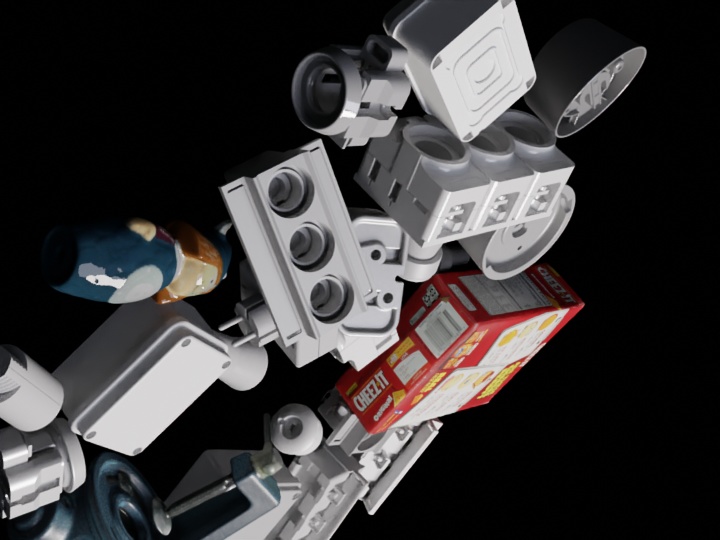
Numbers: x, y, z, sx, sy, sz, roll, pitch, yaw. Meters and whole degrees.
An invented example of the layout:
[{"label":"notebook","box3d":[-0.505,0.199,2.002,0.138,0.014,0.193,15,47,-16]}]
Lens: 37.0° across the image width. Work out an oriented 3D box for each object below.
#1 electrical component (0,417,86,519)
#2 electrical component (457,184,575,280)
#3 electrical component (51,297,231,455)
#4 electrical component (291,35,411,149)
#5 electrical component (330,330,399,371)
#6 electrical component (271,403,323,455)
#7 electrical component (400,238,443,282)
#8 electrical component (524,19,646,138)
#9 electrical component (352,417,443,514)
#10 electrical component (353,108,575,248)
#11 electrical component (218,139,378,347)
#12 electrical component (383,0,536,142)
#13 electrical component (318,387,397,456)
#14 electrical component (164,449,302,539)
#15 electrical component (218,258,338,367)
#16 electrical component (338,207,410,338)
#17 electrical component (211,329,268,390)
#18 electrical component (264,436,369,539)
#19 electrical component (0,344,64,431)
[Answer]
[{"label":"electrical component","box3d":[-0.237,0.141,0.785,0.057,0.058,0.078,-17,141,-33]},{"label":"electrical component","box3d":[0.133,-0.051,0.969,0.108,0.060,0.108,-30,147,-21]},{"label":"electrical component","box3d":[-0.160,0.075,0.790,0.113,0.057,0.078,-44,150,2]},{"label":"electrical component","box3d":[-0.009,-0.120,0.722,0.057,0.058,0.078,-10,136,-47]},{"label":"electrical component","box3d":[-0.008,0.043,0.933,0.056,0.050,0.089,-37,149,-11]},{"label":"electrical component","box3d":[-0.056,0.156,1.029,0.048,0.048,0.062,-42,156,-1]},{"label":"electrical component","box3d":[0.051,-0.023,0.925,0.045,0.045,0.055,-19,143,-34]},{"label":"electrical component","box3d":[0.187,-0.157,0.894,0.099,0.064,0.099,-30,147,-21]},{"label":"electrical component","box3d":[0.022,0.184,1.132,0.063,0.078,0.121,22,114,-34]},{"label":"electrical component","box3d":[0.085,-0.081,0.847,0.150,0.089,0.061,-14,140,-39]},{"label":"electrical component","box3d":[-0.046,-0.020,0.747,0.079,0.063,0.121,-29,112,-22]},{"label":"electrical component","box3d":[0.072,-0.156,0.769,0.078,0.057,0.113,-41,150,-3]},{"label":"electrical component","box3d":[-0.003,0.144,1.054,0.081,0.063,0.042,9,124,-53]},{"label":"electrical component","box3d":[-0.128,0.226,1.019,0.108,0.056,0.109,-52,149,15]},{"label":"electrical component","box3d":[-0.070,0.034,0.818,0.076,0.083,0.047,-27,147,-25]},{"label":"electrical component","box3d":[0.000,0.000,0.850,0.054,0.059,0.095,4,100,-21]},{"label":"electrical component","box3d":[-0.108,0.069,0.855,0.044,0.044,0.065,-47,151,8]},{"label":"electrical component","box3d":[-0.056,0.234,1.086,0.063,0.079,0.121,-11,138,-57]},{"label":"electrical component","box3d":[-0.236,0.073,0.713,0.043,0.043,0.081,-39,149,-7]}]
